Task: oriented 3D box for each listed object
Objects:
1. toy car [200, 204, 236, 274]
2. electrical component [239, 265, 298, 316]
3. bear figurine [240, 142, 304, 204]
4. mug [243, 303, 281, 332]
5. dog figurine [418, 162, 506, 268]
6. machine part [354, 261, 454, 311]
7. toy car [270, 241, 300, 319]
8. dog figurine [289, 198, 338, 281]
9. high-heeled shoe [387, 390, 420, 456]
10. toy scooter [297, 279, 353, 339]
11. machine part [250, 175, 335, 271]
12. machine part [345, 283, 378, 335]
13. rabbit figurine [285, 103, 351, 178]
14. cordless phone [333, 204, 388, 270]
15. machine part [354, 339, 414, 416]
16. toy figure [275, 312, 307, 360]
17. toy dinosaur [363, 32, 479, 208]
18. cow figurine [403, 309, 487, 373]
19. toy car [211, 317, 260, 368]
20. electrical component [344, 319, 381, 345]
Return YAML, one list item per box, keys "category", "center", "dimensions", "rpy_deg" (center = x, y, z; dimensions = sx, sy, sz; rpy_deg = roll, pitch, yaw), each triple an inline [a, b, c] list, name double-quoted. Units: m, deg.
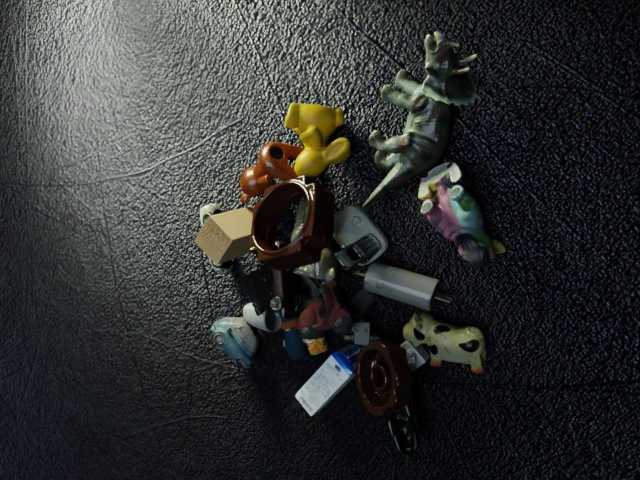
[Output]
- category: "toy car"
  center: [-0.289, -0.002, 1.518]
  dimensions: [0.056, 0.073, 0.201]
  rpy_deg: [-8, 97, 27]
- category: "electrical component"
  center: [-0.130, 0.121, 1.428]
  dimensions: [0.115, 0.134, 0.058]
  rpy_deg: [62, 153, 2]
- category: "bear figurine"
  center: [-0.127, -0.163, 1.383]
  dimensions: [0.132, 0.120, 0.196]
  rpy_deg: [17, 147, -17]
- category: "mug"
  center: [-0.165, 0.196, 1.491]
  dimensions: [0.107, 0.081, 0.109]
  rpy_deg: [2, 107, 38]
- category: "dog figurine"
  center: [0.313, -0.042, 1.164]
  dimensions: [0.108, 0.192, 0.219]
  rpy_deg: [-28, 121, 28]
- category: "machine part"
  center: [0.194, 0.108, 1.270]
  dimensions: [0.243, 0.079, 0.079]
  rpy_deg: [17, 109, 24]
- category: "toy car"
  center: [-0.099, 0.102, 1.374]
  dimensions: [0.053, 0.089, 0.202]
  rpy_deg: [-12, 75, 26]
- category: "dog figurine"
  center: [-0.006, -0.005, 1.313]
  dimensions: [0.173, 0.121, 0.190]
  rpy_deg: [15, 91, 33]
- category: "high-heeled shoe"
  center: [0.185, 0.388, 1.294]
  dimensions: [0.086, 0.145, 0.248]
  rpy_deg: [-16, 99, 17]
- category: "toy scooter"
  center: [0.009, 0.173, 1.342]
  dimensions: [0.184, 0.075, 0.135]
  rpy_deg: [-22, 66, 44]
- category: "machine part"
  center: [-0.069, -0.040, 1.264]
  dimensions: [0.201, 0.087, 0.201]
  rpy_deg: [-14, 63, 35]
- category: "machine part"
  center: [0.094, 0.177, 1.356]
  dimensions: [0.084, 0.039, 0.138]
  rpy_deg: [30, 112, -3]
- category: "rabbit figurine"
  center: [-0.006, -0.228, 1.287]
  dimensions: [0.162, 0.122, 0.173]
  rpy_deg: [11, 86, 4]
- category: "cordless phone"
  center: [0.064, 0.001, 1.258]
  dimensions: [0.146, 0.184, 0.088]
  rpy_deg: [52, 124, 9]
- category: "machine part"
  center: [0.151, 0.325, 1.274]
  dimensions: [0.179, 0.056, 0.179]
  rpy_deg: [-8, 81, 60]
- category: "toy figure"
  center: [-0.077, 0.247, 1.465]
  dimensions: [0.064, 0.058, 0.154]
  rpy_deg: [-14, 90, -12]
- category: "toy dinosaur"
  center: [0.219, -0.237, 1.165]
  dimensions: [0.192, 0.131, 0.404]
  rpy_deg: [21, 117, 24]
- category: "cow figurine"
  center: [0.284, 0.224, 1.244]
  dimensions: [0.195, 0.085, 0.127]
  rpy_deg: [5, 109, 31]
- category: "toy car"
  center: [-0.228, 0.278, 1.533]
  dimensions: [0.103, 0.109, 0.161]
  rpy_deg: [-39, 90, 12]
- category: "electrical component"
  center: [0.105, 0.227, 1.332]
  dimensions: [0.094, 0.021, 0.063]
  rpy_deg: [1, 89, 16]
